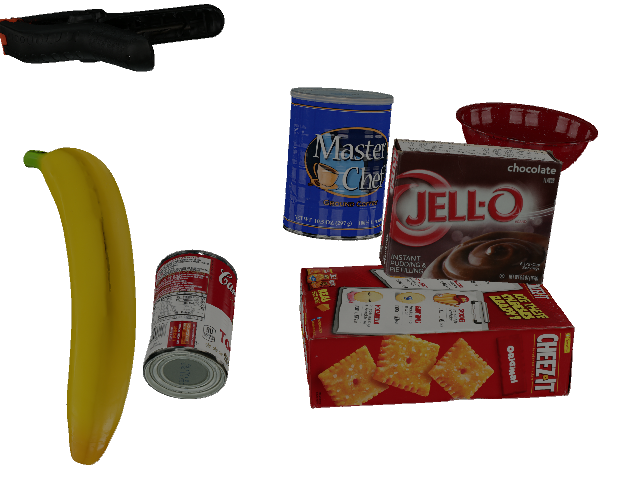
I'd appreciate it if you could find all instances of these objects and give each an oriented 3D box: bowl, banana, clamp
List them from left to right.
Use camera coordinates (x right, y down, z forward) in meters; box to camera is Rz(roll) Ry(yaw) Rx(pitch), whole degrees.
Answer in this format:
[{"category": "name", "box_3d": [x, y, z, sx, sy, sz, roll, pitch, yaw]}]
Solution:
[{"category": "banana", "box_3d": [-0.131, 0.024, 0.609, 0.037, 0.198, 0.070, 2, -25, -35]}, {"category": "clamp", "box_3d": [-0.160, -0.155, 0.797, 0.172, 0.039, 0.120, 11, 22, 29]}, {"category": "bowl", "box_3d": [0.232, -0.111, 1.225, 0.162, 0.055, 0.162, 5, 23, -2]}]

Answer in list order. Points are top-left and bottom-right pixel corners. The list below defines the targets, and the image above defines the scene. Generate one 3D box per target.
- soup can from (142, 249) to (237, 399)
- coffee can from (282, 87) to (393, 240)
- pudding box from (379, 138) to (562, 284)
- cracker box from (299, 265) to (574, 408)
[{"category": "soup can", "box_3d": [-0.104, 0.067, 0.857, 0.068, 0.102, 0.068, 1, -42, 1]}, {"category": "coffee can", "box_3d": [0.017, -0.079, 1.074, 0.103, 0.140, 0.103, 4, 12, -1]}, {"category": "pudding box", "box_3d": [0.101, -0.020, 0.731, 0.113, 0.090, 0.039, 3, 22, -5]}, {"category": "cracker box", "box_3d": [0.091, 0.078, 0.925, 0.213, 0.072, 0.164, -2, 19, -3]}]
